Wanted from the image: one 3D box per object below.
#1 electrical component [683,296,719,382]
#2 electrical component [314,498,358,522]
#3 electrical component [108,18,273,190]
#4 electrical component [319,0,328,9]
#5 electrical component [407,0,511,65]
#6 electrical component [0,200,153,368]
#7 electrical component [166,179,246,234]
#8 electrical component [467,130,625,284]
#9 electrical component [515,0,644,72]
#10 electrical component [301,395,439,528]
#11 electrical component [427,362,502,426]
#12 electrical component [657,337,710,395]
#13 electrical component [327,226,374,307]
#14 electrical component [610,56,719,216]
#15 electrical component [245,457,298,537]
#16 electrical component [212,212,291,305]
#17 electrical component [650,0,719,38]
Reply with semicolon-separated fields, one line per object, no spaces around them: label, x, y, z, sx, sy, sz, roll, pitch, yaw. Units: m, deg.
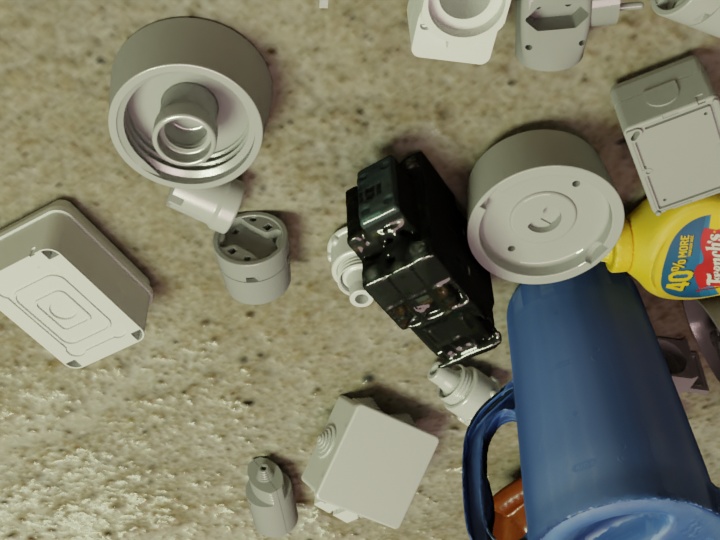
electrical component;0.299;0.059;0.847;0.064;0.099;0.099;-12;133;0
electrical component;-0.006;0.203;1.004;0.055;0.048;0.066;-31;127;34
electrical component;-0.112;-0.101;0.700;0.108;0.060;0.108;-1;133;-1
electrical component;-0.008;-0.199;0.627;0.064;0.042;0.081;-1;134;-6
electrical component;0.061;-0.173;0.643;0.050;0.055;0.089;5;133;-7
electrical component;-0.218;0.011;0.805;0.078;0.057;0.113;-24;130;19
electrical component;-0.110;-0.052;0.763;0.046;0.040;0.040;23;129;-16
electrical component;0.127;-0.049;0.760;0.108;0.060;0.108;-1;133;-1
electrical component;0.136;-0.167;0.660;0.079;0.043;0.077;-5;133;2
electrical component;0.007;0.166;0.940;0.100;0.048;0.099;27;87;-24
electrical component;0.086;0.100;0.912;0.062;0.048;0.048;35;123;-21
electrical component;0.247;0.090;0.910;0.081;0.042;0.063;8;136;-9
electrical component;0.000;0.000;0.800;0.048;0.062;0.048;-2;133;-2
electrical component;0.214;-0.088;0.727;0.062;0.061;0.096;-20;131;16
electrical component;-0.084;0.209;1.007;0.043;0.043;0.081;-5;133;2
electrical component;-0.078;-0.007;0.796;0.055;0.055;0.047;-4;137;1
electrical component;0.213;-0.172;0.653;0.047;0.055;0.055;17;130;-23
